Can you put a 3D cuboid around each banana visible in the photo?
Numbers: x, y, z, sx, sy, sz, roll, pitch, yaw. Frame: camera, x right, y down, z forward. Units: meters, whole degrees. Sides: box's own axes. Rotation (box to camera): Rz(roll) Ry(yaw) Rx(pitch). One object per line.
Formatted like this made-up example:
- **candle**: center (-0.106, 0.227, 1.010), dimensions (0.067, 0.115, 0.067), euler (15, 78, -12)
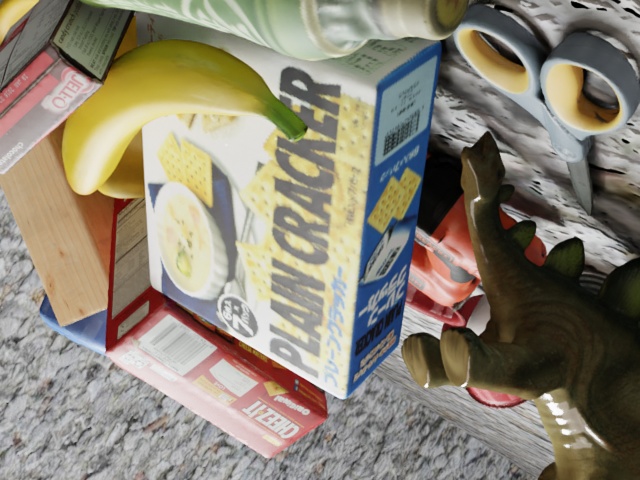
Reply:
- **banana**: center (-0.092, -0.066, 0.565), dimensions (0.198, 0.037, 0.069), euler (-7, 107, 47)

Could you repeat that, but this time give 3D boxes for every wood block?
- **wood block**: center (-0.200, -0.045, 0.894), dimensions (0.090, 0.090, 0.206), euler (-21, 92, 41)

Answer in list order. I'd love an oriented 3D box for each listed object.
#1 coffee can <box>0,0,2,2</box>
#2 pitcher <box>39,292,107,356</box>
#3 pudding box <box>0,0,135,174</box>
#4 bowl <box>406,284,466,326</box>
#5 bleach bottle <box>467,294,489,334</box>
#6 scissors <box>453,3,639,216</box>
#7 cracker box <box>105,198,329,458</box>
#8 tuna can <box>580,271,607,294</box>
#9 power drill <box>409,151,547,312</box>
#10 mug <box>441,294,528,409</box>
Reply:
- **coffee can**: center (-0.273, -0.183, 0.885), dimensions (0.102, 0.103, 0.140), euler (33, 172, -8)
- **pitcher**: center (-0.170, -0.012, 1.036), dimensions (0.145, 0.243, 0.149), euler (24, 176, 36)
- **pudding box**: center (-0.143, -0.100, 0.575), dimensions (0.090, 0.113, 0.039), euler (-32, 123, 31)
- **bowl**: center (0.071, 0.013, 0.947), dimensions (0.162, 0.055, 0.162), euler (31, 172, 5)
- **bleach bottle**: center (0.222, 0.092, 0.849), dimensions (0.102, 0.068, 0.251), euler (33, 170, -23)
- **scissors**: center (0.108, -0.061, 0.525), dimensions (0.096, 0.016, 0.201), euler (32, 172, 11)
- **cracker box**: center (-0.080, 0.037, 0.812), dimensions (0.164, 0.072, 0.214), euler (38, -155, -32)
- **tuna can**: center (0.185, 0.067, 0.749), dimensions (0.086, 0.086, 0.033), euler (27, 172, 30)
- **power drill**: center (0.068, -0.017, 0.775), dimensions (0.184, 0.057, 0.187), euler (39, 174, 7)
- **mug**: center (0.177, 0.103, 1.024), dimensions (0.117, 0.093, 0.081), euler (-9, 145, 26)
